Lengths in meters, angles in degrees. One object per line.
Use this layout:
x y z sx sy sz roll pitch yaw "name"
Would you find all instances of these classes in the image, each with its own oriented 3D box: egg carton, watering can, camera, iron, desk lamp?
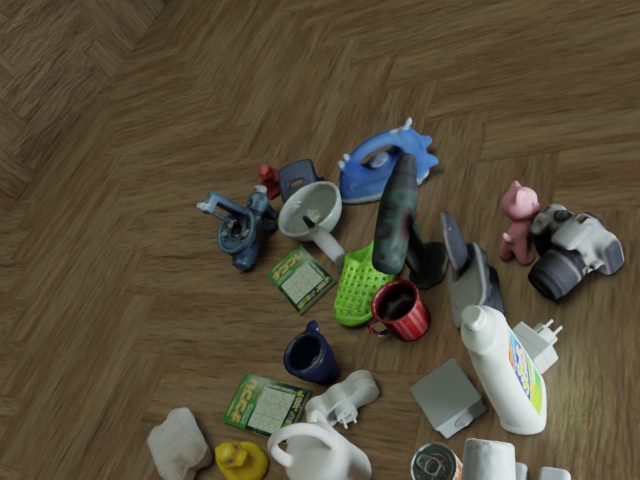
-0.278 0.408 1.131 0.107 0.070 0.149 -45 40 -6 "egg carton"
-0.003 0.341 0.882 0.101 0.195 0.172 -40 39 -1 "watering can"
0.397 0.019 0.946 0.137 0.101 0.142 -43 40 -4 "camera"
0.129 -0.178 1.308 0.258 0.142 0.118 -24 42 19 "iron"
0.219 0.342 0.692 0.117 0.214 0.203 -6 50 34 "desk lamp"

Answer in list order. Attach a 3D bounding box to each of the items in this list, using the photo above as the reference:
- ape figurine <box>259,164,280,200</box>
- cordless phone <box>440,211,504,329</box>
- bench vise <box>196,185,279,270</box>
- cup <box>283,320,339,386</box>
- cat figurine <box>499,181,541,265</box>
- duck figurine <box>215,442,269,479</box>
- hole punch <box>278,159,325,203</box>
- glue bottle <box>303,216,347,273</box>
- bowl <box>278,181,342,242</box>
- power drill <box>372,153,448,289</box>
-0.133 -0.166 1.539 0.077 0.092 0.076 -3 52 36 "ape figurine"
0.238 0.051 0.974 0.094 0.186 0.147 -22 43 21 "cordless phone"
-0.208 -0.063 1.399 0.121 0.220 0.207 -15 46 27 "bench vise"
-0.006 0.220 1.076 0.091 0.095 0.118 -14 46 28 "cup"
0.353 -0.039 1.022 0.067 0.118 0.128 9 59 42 "cat figurine"
-0.156 0.394 1.036 0.104 0.086 0.077 -3 51 36 "duck figurine"
-0.048 -0.138 1.447 0.108 0.091 0.101 -19 44 23 "hole punch"
0.011 0.004 1.203 0.037 0.174 0.078 -44 40 -5 "glue bottle"
-0.012 -0.056 1.355 0.167 0.075 0.167 -21 43 21 "bowl"
0.170 -0.016 1.071 0.075 0.209 0.230 -3 52 36 "power drill"
